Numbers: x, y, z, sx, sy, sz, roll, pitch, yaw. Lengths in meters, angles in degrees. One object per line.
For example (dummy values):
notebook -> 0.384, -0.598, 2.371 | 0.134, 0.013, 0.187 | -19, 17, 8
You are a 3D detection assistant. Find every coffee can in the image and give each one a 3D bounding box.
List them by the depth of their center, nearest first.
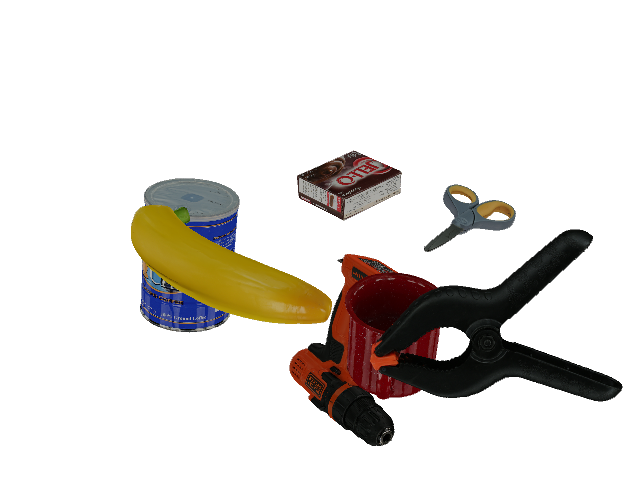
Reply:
coffee can -> -0.145, 0.015, 1.175 | 0.103, 0.140, 0.103 | 5, 25, -3

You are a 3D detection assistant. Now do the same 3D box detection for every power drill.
power drill -> 0.048, 0.124, 1.244 | 0.057, 0.188, 0.185 | 12, 15, -41

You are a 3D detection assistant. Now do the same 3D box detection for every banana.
banana -> -0.073, 0.010, 0.686 | 0.069, 0.037, 0.198 | -16, 29, -30

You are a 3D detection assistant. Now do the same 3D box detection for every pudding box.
pudding box -> 0.039, -0.075, 1.424 | 0.113, 0.039, 0.090 | -29, 40, -35

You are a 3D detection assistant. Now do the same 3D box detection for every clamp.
clamp -> 0.123, 0.074, 0.739 | 0.171, 0.120, 0.039 | -21, 1, 12

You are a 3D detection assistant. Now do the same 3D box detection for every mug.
mug -> 0.065, 0.095, 0.965 | 0.093, 0.081, 0.117 | 6, 35, 5

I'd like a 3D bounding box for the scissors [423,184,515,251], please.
scissors -> 0.148, -0.028, 1.215 | 0.201, 0.016, 0.096 | -13, 40, -46
